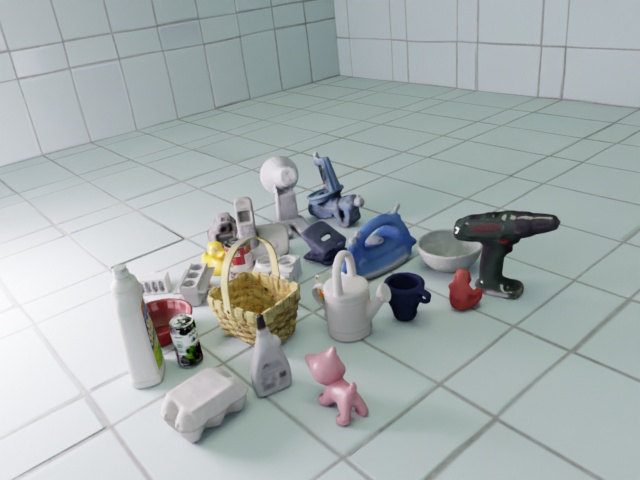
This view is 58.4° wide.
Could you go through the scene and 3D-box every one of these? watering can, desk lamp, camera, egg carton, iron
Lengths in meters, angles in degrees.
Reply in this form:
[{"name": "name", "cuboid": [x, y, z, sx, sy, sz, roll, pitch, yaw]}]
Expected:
[{"name": "watering can", "cuboid": [0.065, 0.113, 1.229, 0.172, 0.194, 0.101, -4, 26, 6]}, {"name": "desk lamp", "cuboid": [-0.103, -0.141, 1.756, 0.118, 0.214, 0.202, -13, 27, -13]}, {"name": "camera", "cuboid": [-0.267, -0.040, 1.719, 0.143, 0.101, 0.136, -11, 27, -9]}, {"name": "egg carton", "cuboid": [-0.213, 0.299, 1.057, 0.107, 0.069, 0.151, 18, 35, 40]}, {"name": "iron", "cuboid": [0.137, 0.008, 1.484, 0.118, 0.142, 0.259, 19, 36, 41]}]

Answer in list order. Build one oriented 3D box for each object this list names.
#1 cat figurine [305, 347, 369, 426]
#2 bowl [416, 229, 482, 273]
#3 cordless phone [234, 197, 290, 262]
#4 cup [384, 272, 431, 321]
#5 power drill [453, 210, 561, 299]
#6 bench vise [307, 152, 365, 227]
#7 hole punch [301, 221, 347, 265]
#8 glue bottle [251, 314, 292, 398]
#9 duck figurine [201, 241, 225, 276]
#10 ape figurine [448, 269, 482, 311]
[{"name": "cat figurine", "cuboid": [0.028, 0.253, 1.041, 0.067, 0.118, 0.127, -22, 30, -28]}, {"name": "bowl", "cuboid": [0.330, 0.037, 1.456, 0.167, 0.075, 0.167, -5, 26, 3]}, {"name": "cordless phone", "cuboid": [-0.164, -0.035, 1.590, 0.147, 0.185, 0.094, -10, 26, -6]}, {"name": "cup", "cuboid": [0.198, 0.135, 1.266, 0.092, 0.095, 0.117, -27, 33, -36]}, {"name": "power drill", "cuboid": [0.421, 0.025, 1.308, 0.228, 0.209, 0.076, 9, 30, 28]}, {"name": "bench vise", "cuboid": [0.048, -0.160, 1.755, 0.206, 0.220, 0.122, 5, 29, 22]}, {"name": "hole punch", "cuboid": [0.014, 0.006, 1.573, 0.100, 0.091, 0.109, 13, 33, 35]}, {"name": "glue bottle", "cuboid": [-0.100, 0.214, 1.086, 0.078, 0.173, 0.037, -18, 28, -21]}, {"name": "duck figurine", "cuboid": [-0.286, 0.043, 1.572, 0.104, 0.086, 0.078, 14, 33, 35]}, {"name": "ape figurine", "cuboid": [0.324, 0.107, 1.296, 0.076, 0.092, 0.077, -25, 32, -33]}]
